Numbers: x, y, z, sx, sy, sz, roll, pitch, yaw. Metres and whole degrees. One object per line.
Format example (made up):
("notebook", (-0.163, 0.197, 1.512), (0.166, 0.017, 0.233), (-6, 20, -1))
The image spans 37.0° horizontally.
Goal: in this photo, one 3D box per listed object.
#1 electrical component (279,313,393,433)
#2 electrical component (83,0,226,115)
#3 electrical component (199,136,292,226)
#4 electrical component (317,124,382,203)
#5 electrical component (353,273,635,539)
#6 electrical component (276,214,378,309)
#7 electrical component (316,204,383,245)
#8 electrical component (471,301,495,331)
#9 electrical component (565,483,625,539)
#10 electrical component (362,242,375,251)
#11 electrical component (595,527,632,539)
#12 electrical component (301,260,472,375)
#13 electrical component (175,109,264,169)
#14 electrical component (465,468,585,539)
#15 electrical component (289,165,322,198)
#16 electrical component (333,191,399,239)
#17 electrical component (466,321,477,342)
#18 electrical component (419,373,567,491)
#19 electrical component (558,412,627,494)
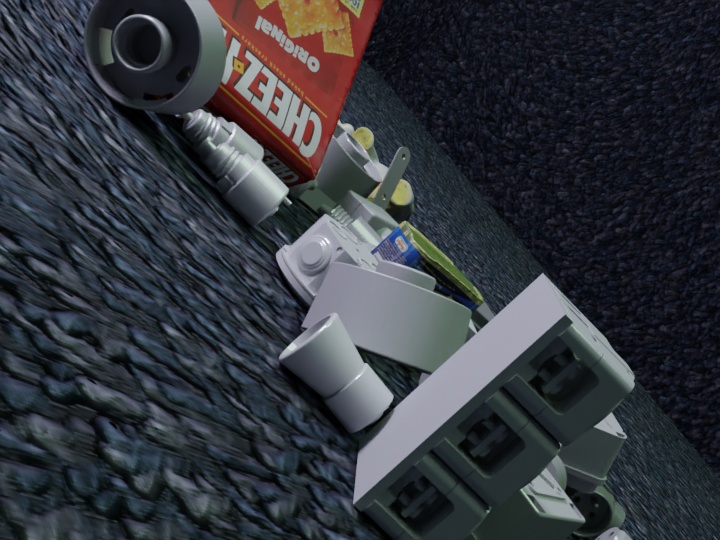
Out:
("electrical component", (-0.011, 0.064, 0.639), (0.065, 0.044, 0.044), (51, 10, -6))
("electrical component", (-0.146, -0.160, 0.771), (0.099, 0.099, 0.064), (48, 17, 2))
("electrical component", (-0.089, -0.068, 0.806), (0.078, 0.040, 0.040), (45, 11, -12))
("electrical component", (-0.025, -0.108, 1.124), (0.099, 0.064, 0.099), (46, 14, -15))
("electrical component", (0.072, 0.084, 0.595), (0.062, 0.150, 0.089), (45, 11, -8))
("electrical component", (-0.019, 0.002, 0.795), (0.080, 0.051, 0.080), (45, 11, -11))
("electrical component", (-0.008, -0.027, 0.963), (0.081, 0.043, 0.043), (47, 11, -1))
("electrical component", (0.081, 0.038, 1.042), (0.113, 0.057, 0.078), (41, 12, -30))
("electrical component", (0.207, 0.211, 0.948), (0.079, 0.043, 0.077), (46, 11, -7))
("electrical component", (0.000, 0.000, 0.914), (0.040, 0.040, 0.046), (47, 16, -2))
("electrical component", (0.210, 0.239, 0.857), (0.055, 0.045, 0.045), (48, 11, 4))
("electrical component", (0.022, 0.028, 0.712), (0.108, 0.060, 0.108), (20, -5, 2))
("electrical component", (-0.110, -0.098, 0.832), (0.078, 0.040, 0.040), (41, 13, -30))
("electrical component", (0.082, 0.135, 0.700), (0.108, 0.056, 0.109), (53, 12, 28))
("electrical component", (-0.069, -0.101, 0.991), (0.081, 0.043, 0.043), (41, 13, -31))
("electrical component", (0.014, -0.027, 1.023), (0.075, 0.047, 0.083), (46, 9, 22))
("electrical component", (0.058, 0.042, 0.957), (0.089, 0.050, 0.055), (44, 11, -17))
("electrical component", (0.095, 0.123, 0.805), (0.138, 0.052, 0.074), (52, 12, 19))
("electrical component", (0.155, 0.132, 0.902), (0.113, 0.057, 0.078), (22, 15, -9))
